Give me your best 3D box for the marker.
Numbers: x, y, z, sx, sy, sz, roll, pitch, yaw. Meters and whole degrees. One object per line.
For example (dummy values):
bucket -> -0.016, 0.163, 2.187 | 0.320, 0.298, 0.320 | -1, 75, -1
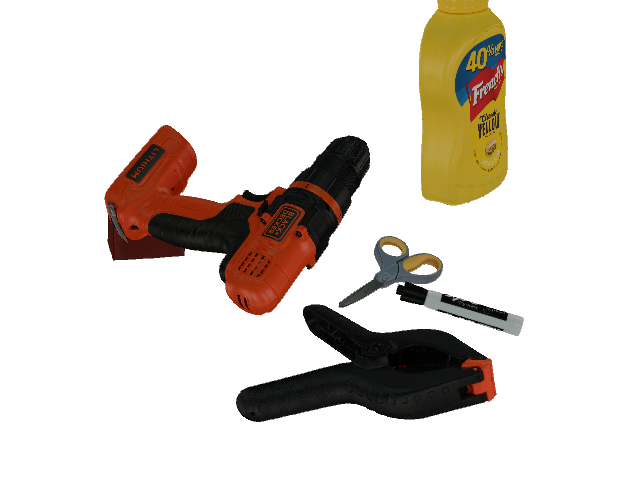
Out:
marker -> 0.130, 0.063, 1.002 | 0.121, 0.020, 0.020 | 17, 1, 4

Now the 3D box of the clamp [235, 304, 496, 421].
clamp -> 0.029, 0.092, 0.721 | 0.172, 0.039, 0.120 | 5, 40, 37

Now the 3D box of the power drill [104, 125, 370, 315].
power drill -> -0.071, -0.038, 0.894 | 0.188, 0.184, 0.057 | 18, -35, 27

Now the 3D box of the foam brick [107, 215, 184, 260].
foam brick -> -0.184, -0.015, 1.129 | 0.078, 0.051, 0.053 | -3, 24, -16

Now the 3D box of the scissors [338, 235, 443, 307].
scissors -> 0.066, 0.034, 1.276 | 0.201, 0.016, 0.096 | -11, 41, -42

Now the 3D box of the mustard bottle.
mustard bottle -> 0.120, -0.132, 0.892 | 0.058, 0.192, 0.096 | 17, 33, 38
